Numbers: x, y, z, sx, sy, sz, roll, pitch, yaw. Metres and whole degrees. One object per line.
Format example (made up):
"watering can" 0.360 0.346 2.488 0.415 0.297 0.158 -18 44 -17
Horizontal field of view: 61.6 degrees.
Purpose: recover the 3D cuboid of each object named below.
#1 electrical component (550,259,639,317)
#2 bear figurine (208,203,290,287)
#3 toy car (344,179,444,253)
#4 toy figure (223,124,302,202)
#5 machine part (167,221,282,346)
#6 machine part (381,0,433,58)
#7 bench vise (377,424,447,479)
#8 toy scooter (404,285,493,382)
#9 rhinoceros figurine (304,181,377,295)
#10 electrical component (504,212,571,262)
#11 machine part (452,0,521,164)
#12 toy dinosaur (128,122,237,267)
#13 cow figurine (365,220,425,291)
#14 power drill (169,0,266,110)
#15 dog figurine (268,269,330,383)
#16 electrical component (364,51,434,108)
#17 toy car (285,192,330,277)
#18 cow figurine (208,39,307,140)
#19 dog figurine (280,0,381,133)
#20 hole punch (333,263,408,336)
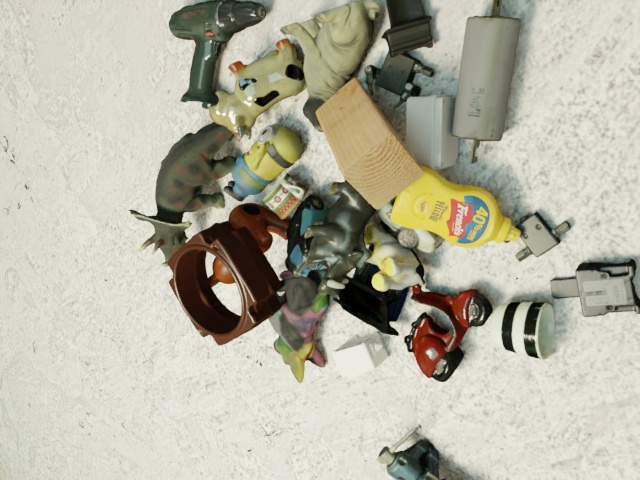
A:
"electrical component" 0.396 0.070 0.779 0.119 0.048 0.074 -5 99 33
"bear figurine" -0.150 0.028 1.092 0.132 0.120 0.195 31 120 19
"toy car" 0.125 -0.055 0.911 0.202 0.073 0.056 44 126 16
"toy figure" -0.110 -0.146 1.037 0.180 0.089 0.082 -47 38 28
"machine part" -0.183 0.084 1.007 0.201 0.087 0.201 -35 84 40
"machine part" 0.129 -0.361 0.840 0.084 0.039 0.138 -9 94 19
"bench vise" 0.181 0.469 0.924 0.129 0.240 0.223 -39 96 31
"toy scooter" 0.197 0.144 0.916 0.135 0.075 0.183 33 115 23
"rhinoceros figurine" 0.036 -0.005 0.875 0.112 0.073 0.190 22 94 5
"electrical component" 0.329 -0.010 0.818 0.094 0.021 0.063 -41 78 35
"machine part" 0.240 -0.232 0.783 0.079 0.079 0.243 15 110 30
"toy dinosaur" -0.264 -0.129 1.081 0.131 0.192 0.404 39 122 17
"cow figurine" 0.116 0.014 0.927 0.068 0.098 0.167 -64 37 33
"power drill" -0.206 -0.360 1.050 0.232 0.086 0.207 19 116 30
"dog figurine" -0.031 0.166 1.054 0.192 0.108 0.219 -11 100 43
"electrical component" 0.123 -0.264 0.874 0.102 0.045 0.078 38 121 20
"toy car" -0.002 -0.003 0.986 0.103 0.162 0.109 17 133 -17
"cow figurine" -0.114 -0.266 0.981 0.195 0.085 0.127 -24 93 8
"dog figurine" 0.039 -0.287 0.904 0.172 0.121 0.190 -4 114 40
"hole punch" 0.098 0.093 0.973 0.142 0.092 0.115 24 144 24
